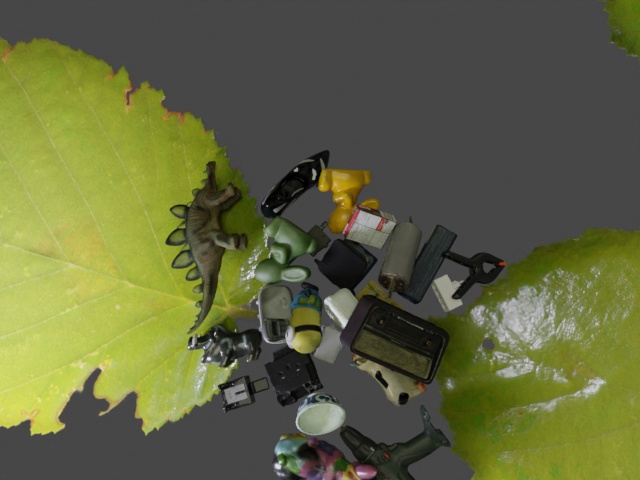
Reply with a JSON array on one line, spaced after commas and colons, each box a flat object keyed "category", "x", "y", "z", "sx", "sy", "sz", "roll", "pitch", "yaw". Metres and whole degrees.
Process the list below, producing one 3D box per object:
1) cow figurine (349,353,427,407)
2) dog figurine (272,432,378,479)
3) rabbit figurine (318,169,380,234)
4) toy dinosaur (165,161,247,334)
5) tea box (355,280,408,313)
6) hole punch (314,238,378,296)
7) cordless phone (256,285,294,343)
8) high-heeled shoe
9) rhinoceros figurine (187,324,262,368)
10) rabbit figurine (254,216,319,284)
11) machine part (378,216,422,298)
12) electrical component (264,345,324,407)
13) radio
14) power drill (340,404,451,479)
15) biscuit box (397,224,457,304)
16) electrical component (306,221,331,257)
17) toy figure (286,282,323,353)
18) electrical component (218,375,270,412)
[{"category": "cow figurine", "x": 0.157, "y": 0.316, "z": 1.317, "sx": 0.127, "sy": 0.085, "sz": 0.195, "roll": -33, "pitch": 80, "yaw": -6}, {"category": "dog figurine", "x": 0.022, "y": 0.523, "z": 1.222, "sx": 0.219, "sy": 0.191, "sz": 0.108, "roll": 4, "pitch": 70, "yaw": 43}, {"category": "rabbit figurine", "x": 0.071, "y": -0.099, "z": 1.400, "sx": 0.162, "sy": 0.122, "sz": 0.173, "roll": 7, "pitch": 94, "yaw": -3}, {"category": "toy dinosaur", "x": -0.295, "y": 0.003, "z": 1.407, "sx": 0.199, "sy": 0.105, "sz": 0.471, "roll": -10, "pitch": 70, "yaw": 10}, {"category": "tea box", "x": 0.166, "y": 0.182, "z": 1.331, "sx": 0.170, "sy": 0.098, "sz": 0.068, "roll": 41, "pitch": 84, "yaw": 12}, {"category": "hole punch", "x": 0.071, "y": 0.060, "z": 1.376, "sx": 0.142, "sy": 0.092, "sz": 0.115, "roll": 40, "pitch": 117, "yaw": 13}, {"category": "cordless phone", "x": -0.120, "y": 0.180, "z": 1.313, "sx": 0.089, "sy": 0.184, "sz": 0.146, "roll": -8, "pitch": 79, "yaw": 8}, {"category": "high-heeled shoe", "x": -0.063, "y": -0.155, "z": 1.390, "sx": 0.086, "sy": 0.145, "sz": 0.248, "roll": 36, "pitch": 86, "yaw": 9}, {"category": "rhinoceros figurine", "x": -0.241, "y": 0.268, "z": 1.363, "sx": 0.190, "sy": 0.073, "sz": 0.112, "roll": -6, "pitch": 80, "yaw": 3}, {"category": "rabbit figurine", "x": -0.090, "y": 0.046, "z": 1.373, "sx": 0.159, "sy": 0.121, "sz": 0.170, "roll": 35, "pitch": 93, "yaw": 5}, {"category": "machine part", "x": 0.200, "y": 0.040, "z": 1.332, "sx": 0.079, "sy": 0.079, "sz": 0.243, "roll": 16, "pitch": 53, "yaw": 8}, {"category": "electrical component", "x": -0.069, "y": 0.325, "z": 1.323, "sx": 0.115, "sy": 0.058, "sz": 0.134, "roll": -27, "pitch": 49, "yaw": -3}, {"category": "radio", "x": 0.172, "y": 0.222, "z": 1.214, "sx": 0.229, "sy": 0.073, "sz": 0.131, "roll": 26, "pitch": 88, "yaw": -20}, {"category": "power drill", "x": 0.190, "y": 0.487, "z": 1.282, "sx": 0.207, "sy": 0.086, "sz": 0.232, "roll": -38, "pitch": 80, "yaw": -6}, {"category": "biscuit box", "x": 0.270, "y": 0.063, "z": 1.363, "sx": 0.063, "sy": 0.059, "sz": 0.202, "roll": 30, "pitch": 83, "yaw": 8}, {"category": "electrical component", "x": -0.003, "y": -0.004, "z": 1.418, "sx": 0.094, "sy": 0.021, "sz": 0.063, "roll": -45, "pitch": 79, "yaw": -4}, {"category": "toy figure", "x": -0.032, "y": 0.191, "z": 1.326, "sx": 0.089, "sy": 0.082, "sz": 0.180, "roll": -8, "pitch": 45, "yaw": 24}, {"category": "electrical component", "x": -0.189, "y": 0.380, "z": 1.351, "sx": 0.119, "sy": 0.047, "sz": 0.075, "roll": -15, "pitch": 79, "yaw": 4}]
